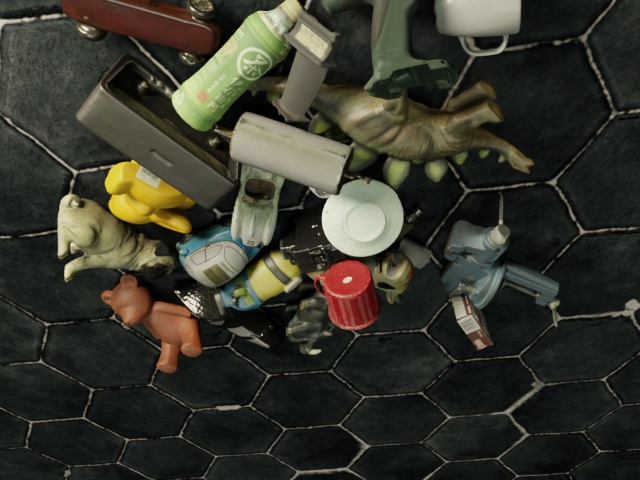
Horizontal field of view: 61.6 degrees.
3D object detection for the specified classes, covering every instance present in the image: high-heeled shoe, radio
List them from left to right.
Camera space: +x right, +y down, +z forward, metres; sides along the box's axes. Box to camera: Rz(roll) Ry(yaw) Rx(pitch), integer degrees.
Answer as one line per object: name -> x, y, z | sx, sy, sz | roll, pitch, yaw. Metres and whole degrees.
radio -> -0.222, -0.157, 0.790 | 0.073, 0.131, 0.229 | -37, 122, 27
high-heeled shoe -> -0.186, 0.157, 1.128 | 0.249, 0.086, 0.145 | 25, 160, 1

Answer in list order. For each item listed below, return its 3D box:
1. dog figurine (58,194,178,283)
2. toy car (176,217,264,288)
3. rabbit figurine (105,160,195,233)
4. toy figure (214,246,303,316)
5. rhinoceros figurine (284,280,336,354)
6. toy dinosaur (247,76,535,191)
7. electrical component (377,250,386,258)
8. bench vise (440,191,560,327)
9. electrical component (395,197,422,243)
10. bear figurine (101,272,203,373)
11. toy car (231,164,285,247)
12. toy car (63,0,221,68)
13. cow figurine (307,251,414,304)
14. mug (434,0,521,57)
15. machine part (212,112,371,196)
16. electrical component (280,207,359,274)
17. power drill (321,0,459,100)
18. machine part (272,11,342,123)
dog figurine -> -0.351, -0.006, 0.951 | 0.191, 0.121, 0.172 | -1, 144, -14
toy car -> -0.185, 0.034, 0.979 | 0.162, 0.103, 0.109 | -21, 129, 19
rabbit figurine -> -0.279, -0.080, 0.890 | 0.162, 0.122, 0.173 | 26, 141, -33
toy figure -> -0.116, 0.078, 1.016 | 0.180, 0.082, 0.089 | -23, 132, 6
rhinoceros figurine -> -0.017, 0.163, 1.118 | 0.112, 0.073, 0.190 | 5, 130, -19
toy dinosaur -> 0.093, -0.180, 0.796 | 0.471, 0.105, 0.198 | 21, 133, -5
electrical component -> 0.113, 0.058, 1.055 | 0.063, 0.021, 0.094 | 24, 127, -20
bench vise -> 0.335, 0.055, 0.978 | 0.241, 0.129, 0.223 | 24, 137, 2
electrical component -> 0.123, -0.034, 0.963 | 0.078, 0.045, 0.102 | 6, 137, -36
bear figurine -> -0.337, 0.161, 1.072 | 0.120, 0.132, 0.195 | -34, 129, 23
toy car -> -0.101, -0.078, 0.892 | 0.073, 0.056, 0.201 | 10, 116, -8
toy car -> -0.234, -0.298, 0.720 | 0.202, 0.053, 0.089 | 10, 141, -14
cow figurine -> 0.080, 0.060, 0.987 | 0.195, 0.085, 0.127 | -5, 142, 35
mug -> 0.207, -0.299, 0.714 | 0.107, 0.081, 0.109 | 0, 136, 15
machine part -> -0.041, -0.126, 0.787 | 0.243, 0.079, 0.079 | 19, 130, 5
electrical component -> -0.002, -0.003, 0.940 | 0.134, 0.115, 0.058 | -12, 128, 7
power drill -> 0.116, -0.287, 0.653 | 0.232, 0.086, 0.207 | -9, 89, 18
machine part -> -0.021, -0.222, 0.711 | 0.084, 0.039, 0.138 | 39, 130, 19
